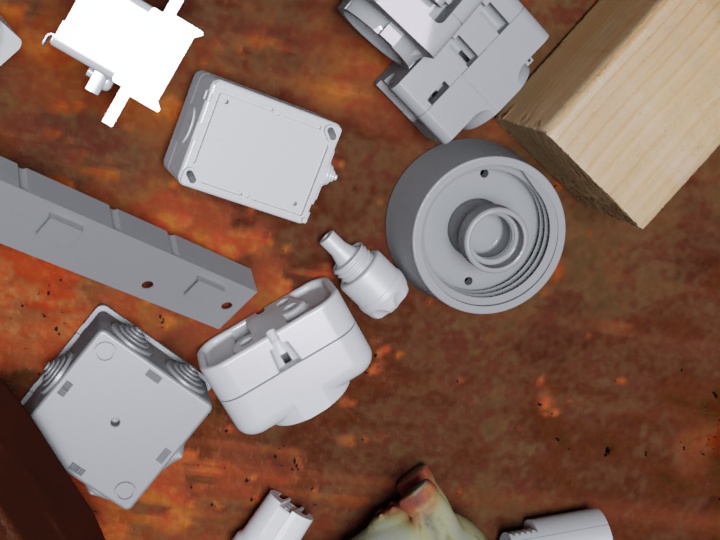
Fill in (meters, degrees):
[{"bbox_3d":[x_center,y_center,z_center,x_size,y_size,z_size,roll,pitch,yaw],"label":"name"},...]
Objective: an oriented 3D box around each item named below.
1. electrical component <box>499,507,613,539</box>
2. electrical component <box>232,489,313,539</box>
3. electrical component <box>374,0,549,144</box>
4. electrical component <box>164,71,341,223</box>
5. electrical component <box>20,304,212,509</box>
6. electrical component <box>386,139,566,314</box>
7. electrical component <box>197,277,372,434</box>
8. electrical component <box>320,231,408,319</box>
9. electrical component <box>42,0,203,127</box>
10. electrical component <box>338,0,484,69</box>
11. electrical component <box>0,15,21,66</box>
[{"bbox_3d":[0.130,0.193,0.748,0.081,0.043,0.043,-7,105,-11],"label":"electrical component"},{"bbox_3d":[-0.057,0.172,0.701,0.040,0.040,0.046,34,89,-19],"label":"electrical component"},{"bbox_3d":[0.063,-0.123,0.647,0.089,0.050,0.056,-46,109,1],"label":"electrical component"},{"bbox_3d":[-0.059,-0.071,0.630,0.096,0.061,0.061,18,99,-25],"label":"electrical component"},{"bbox_3d":[-0.148,0.084,0.651,0.100,0.048,0.099,39,93,-19],"label":"electrical component"},{"bbox_3d":[0.075,-0.024,0.670,0.108,0.060,0.108,-3,105,-12],"label":"electrical component"},{"bbox_3d":[-0.044,0.056,0.666,0.095,0.053,0.059,-30,109,-4],"label":"electrical component"},{"bbox_3d":[0.000,0.000,0.673,0.035,0.035,0.061,-45,106,1],"label":"electrical component"},{"bbox_3d":[-0.123,-0.123,0.566,0.063,0.121,0.078,29,96,-15],"label":"electrical component"},{"bbox_3d":[0.026,-0.153,0.610,0.050,0.089,0.055,40,93,-19],"label":"electrical component"},{"bbox_3d":[-0.261,-0.100,0.547,0.150,0.089,0.061,-42,68,0],"label":"electrical component"}]
